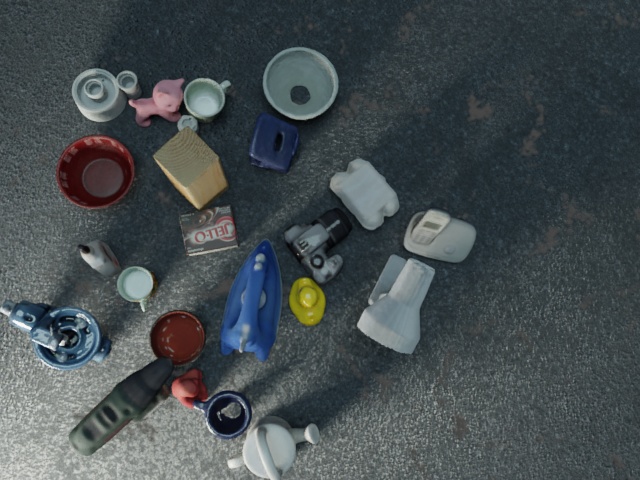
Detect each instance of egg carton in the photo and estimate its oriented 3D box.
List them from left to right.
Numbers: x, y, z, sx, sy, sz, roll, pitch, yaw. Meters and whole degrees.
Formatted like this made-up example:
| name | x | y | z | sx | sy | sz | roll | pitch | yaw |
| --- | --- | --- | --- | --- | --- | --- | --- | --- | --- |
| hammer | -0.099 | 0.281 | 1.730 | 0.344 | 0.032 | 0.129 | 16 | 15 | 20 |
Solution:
| name | x | y | z | sx | sy | sz | roll | pitch | yaw |
| --- | --- | --- | --- | --- | --- | --- | --- | --- | --- |
| egg carton | 0.099 | -0.101 | 1.253 | 0.107 | 0.069 | 0.150 | -40 | 85 | -10 |

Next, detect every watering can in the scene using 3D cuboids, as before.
| name | x | y | z | sx | sy | sz | roll | pitch | yaw |
| --- | --- | --- | --- | --- | --- | --- | --- | --- | --- |
| watering can | -0.089 | 0.394 | 1.089 | 0.173 | 0.194 | 0.101 | -41 | 85 | -10 |

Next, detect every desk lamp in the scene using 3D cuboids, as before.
| name | x | y | z | sx | sy | sz | roll | pitch | yaw |
| --- | --- | --- | --- | --- | --- | --- | --- | --- | --- |
| desk lamp | 0.157 | 0.121 | 1.146 | 0.118 | 0.213 | 0.203 | 26 | 79 | 1 |

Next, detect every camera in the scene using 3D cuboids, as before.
| name | x | y | z | sx | sy | sz | roll | pitch | yaw |
| --- | --- | --- | --- | --- | --- | --- | --- | --- | --- |
| camera | 0.011 | 0.004 | 1.212 | 0.137 | 0.100 | 0.143 | -38 | 85 | -9 |

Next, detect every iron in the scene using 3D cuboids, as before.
| name | x | y | z | sx | sy | sz | roll | pitch | yaw |
| --- | --- | --- | --- | --- | --- | --- | --- | --- | --- |
| iron | -0.133 | 0.111 | 1.161 | 0.118 | 0.141 | 0.258 | 9 | 80 | -3 |

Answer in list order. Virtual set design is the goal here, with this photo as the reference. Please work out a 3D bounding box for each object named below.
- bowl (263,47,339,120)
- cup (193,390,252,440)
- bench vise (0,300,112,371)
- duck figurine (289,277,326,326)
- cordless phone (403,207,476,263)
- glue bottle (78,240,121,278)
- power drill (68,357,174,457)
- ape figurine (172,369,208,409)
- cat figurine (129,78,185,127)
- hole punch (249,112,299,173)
| name | x | y | z | sx | sy | sz | roll | pitch | yaw |
| --- | --- | --- | --- | --- | --- | --- | --- | --- | --- |
| bowl | -0.044 | -0.338 | 1.280 | 0.167 | 0.074 | 0.167 | 1 | 80 | -4 |
| cup | -0.192 | 0.340 | 1.141 | 0.118 | 0.095 | 0.092 | 17 | 79 | -1 |
| bench vise | -0.518 | 0.180 | 1.079 | 0.207 | 0.219 | 0.121 | 9 | 80 | -3 |
| duck figurine | -0.025 | 0.126 | 1.195 | 0.077 | 0.086 | 0.104 | -12 | 81 | -6 |
| cordless phone | 0.261 | -0.018 | 1.192 | 0.147 | 0.185 | 0.094 | 12 | 79 | -2 |
| glue bottle | -0.444 | 0.030 | 1.135 | 0.037 | 0.173 | 0.078 | -34 | 84 | -9 |
| power drill | -0.352 | 0.301 | 1.077 | 0.230 | 0.208 | 0.075 | -43 | 85 | -10 |
| ape figurine | -0.261 | 0.297 | 1.144 | 0.076 | 0.092 | 0.078 | 17 | 79 | -1 |
| cat figurine | -0.345 | -0.301 | 1.228 | 0.128 | 0.117 | 0.067 | -13 | 81 | -6 |
| hole punch | -0.098 | -0.211 | 1.245 | 0.101 | 0.091 | 0.109 | 14 | 79 | -2 |
